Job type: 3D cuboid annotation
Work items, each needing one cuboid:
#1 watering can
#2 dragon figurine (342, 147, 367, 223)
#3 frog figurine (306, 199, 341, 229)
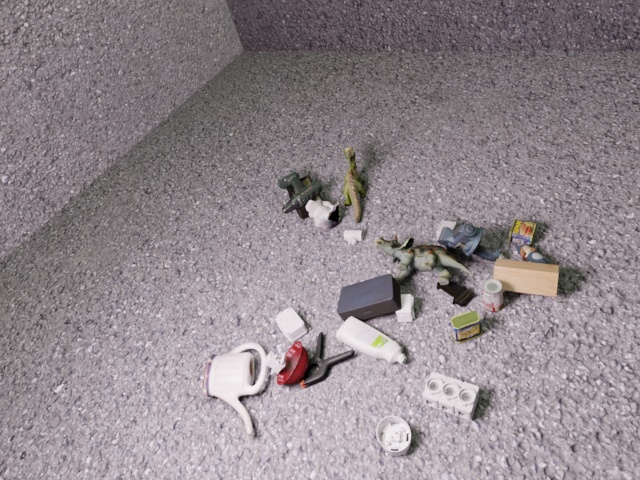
[{"bbox_3d":[-0.297,0.498,1.764,0.224,0.101,0.356,-6,42,9],"label":"watering can"},{"bbox_3d":[0.149,-0.289,2.375,0.122,0.237,0.420,-10,40,3],"label":"dragon figurine"},{"bbox_3d":[0.007,-0.117,2.326,0.159,0.120,0.140,7,63,33],"label":"frog figurine"}]
